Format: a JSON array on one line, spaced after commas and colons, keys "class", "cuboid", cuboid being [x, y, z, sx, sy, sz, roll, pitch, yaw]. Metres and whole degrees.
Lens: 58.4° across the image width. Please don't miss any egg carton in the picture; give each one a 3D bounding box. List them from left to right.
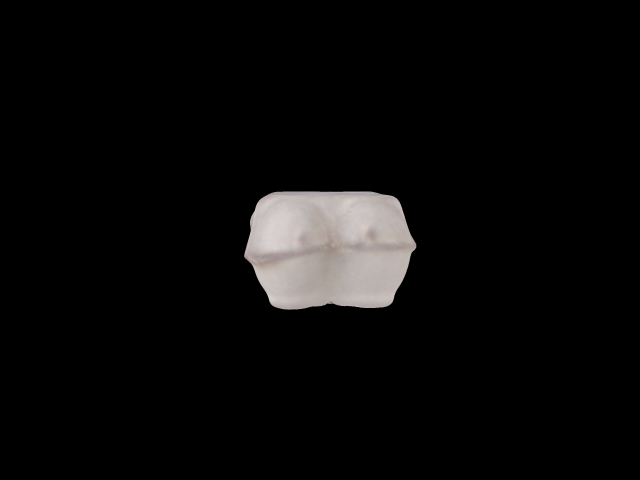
[{"class": "egg carton", "cuboid": [0.004, 0.001, 0.400, 0.107, 0.069, 0.150, 0, 7, -3]}]
